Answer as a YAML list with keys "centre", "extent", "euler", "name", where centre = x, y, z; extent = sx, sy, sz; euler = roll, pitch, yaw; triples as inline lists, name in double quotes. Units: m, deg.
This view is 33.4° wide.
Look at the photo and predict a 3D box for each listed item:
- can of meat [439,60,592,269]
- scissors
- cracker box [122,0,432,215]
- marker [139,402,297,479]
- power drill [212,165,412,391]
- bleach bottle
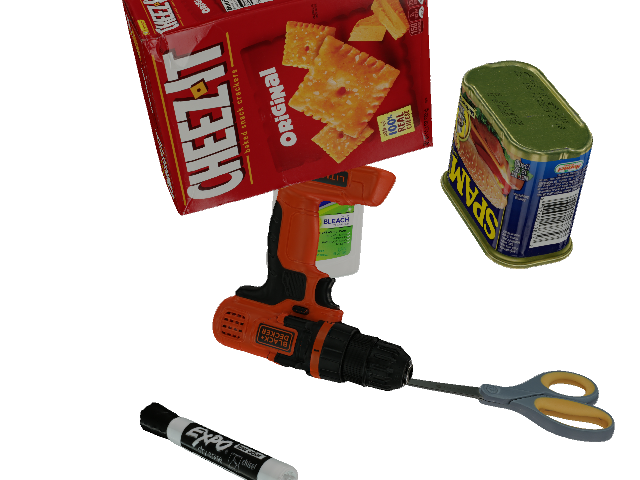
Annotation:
- centre: [0.118, -0.048, 0.646]
  extent: [0.057, 0.084, 0.102]
  euler: [-10, 43, -15]
  name: "can of meat"
- centre: [0.163, 0.130, 0.951]
  extent: [0.202, 0.016, 0.096]
  euler: [16, 29, 16]
  name: "scissors"
- centre: [-0.024, -0.123, 0.805]
  extent: [0.213, 0.164, 0.072]
  euler: [-17, 43, -11]
  name: "cracker box"
- centre: [-0.064, 0.123, 0.636]
  extent: [0.121, 0.020, 0.020]
  euler: [16, 10, 38]
  name: "marker"
- centre: [0.007, 0.025, 0.920]
  extent: [0.185, 0.187, 0.057]
  euler: [14, 1, 18]
  name: "power drill"
- centre: [-0.005, -0.084, 1.086]
  extent: [0.102, 0.251, 0.068]
  euler: [-5, 27, -12]
  name: "bleach bottle"
